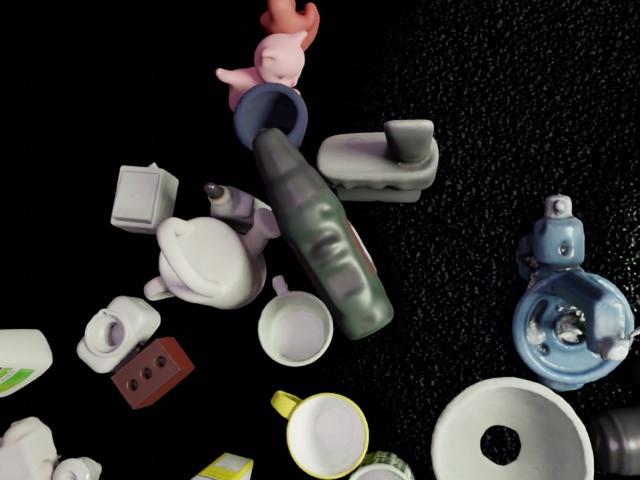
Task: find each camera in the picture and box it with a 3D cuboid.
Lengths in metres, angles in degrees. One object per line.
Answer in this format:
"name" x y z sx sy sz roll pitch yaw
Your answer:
"camera" 0.366 0.196 0.609 0.136 0.101 0.143 -7 79 7

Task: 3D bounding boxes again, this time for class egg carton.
"egg carton" -0.367 0.304 0.710 0.107 0.069 0.150 -28 77 3

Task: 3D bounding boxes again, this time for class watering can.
"watering can" -0.127 0.019 0.662 0.101 0.194 0.173 40 88 13

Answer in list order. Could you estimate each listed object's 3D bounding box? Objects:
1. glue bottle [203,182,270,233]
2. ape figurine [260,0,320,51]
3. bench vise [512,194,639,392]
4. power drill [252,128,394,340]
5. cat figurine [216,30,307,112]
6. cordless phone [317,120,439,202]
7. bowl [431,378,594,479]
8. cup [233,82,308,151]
"glue bottle" -0.102 -0.040 0.680 0.078 0.173 0.037 10 82 10
"ape figurine" -0.044 -0.294 0.757 0.077 0.092 0.076 10 82 10
"bench vise" 0.249 0.055 0.589 0.121 0.220 0.207 -21 78 4
"power drill" 0.006 0.002 0.639 0.075 0.208 0.229 -30 77 2
"cat figurine" -0.071 -0.220 0.735 0.127 0.118 0.067 -12 79 6
"cordless phone" 0.065 -0.107 0.662 0.147 0.185 0.094 -3 80 8
"bowl" 0.208 0.236 0.638 0.167 0.075 0.167 -1 80 8
"cup" -0.051 -0.128 0.728 0.091 0.095 0.118 -16 78 5
